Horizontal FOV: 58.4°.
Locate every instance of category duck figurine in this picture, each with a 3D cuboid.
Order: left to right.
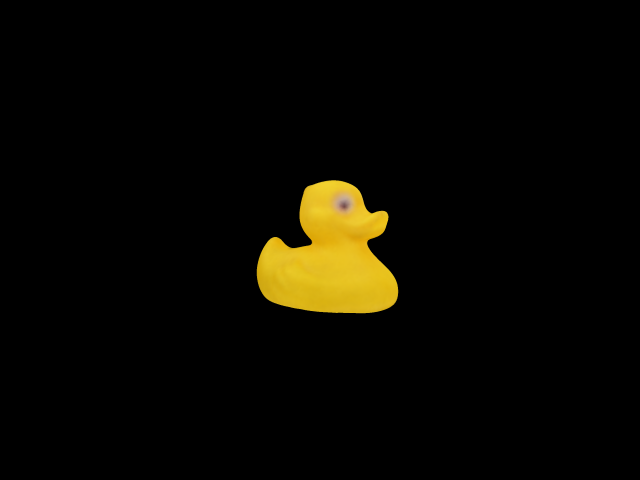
[{"bbox_3d":[0.004,0.001,0.400,0.104,0.086,0.078,4,7,30],"label":"duck figurine"}]
